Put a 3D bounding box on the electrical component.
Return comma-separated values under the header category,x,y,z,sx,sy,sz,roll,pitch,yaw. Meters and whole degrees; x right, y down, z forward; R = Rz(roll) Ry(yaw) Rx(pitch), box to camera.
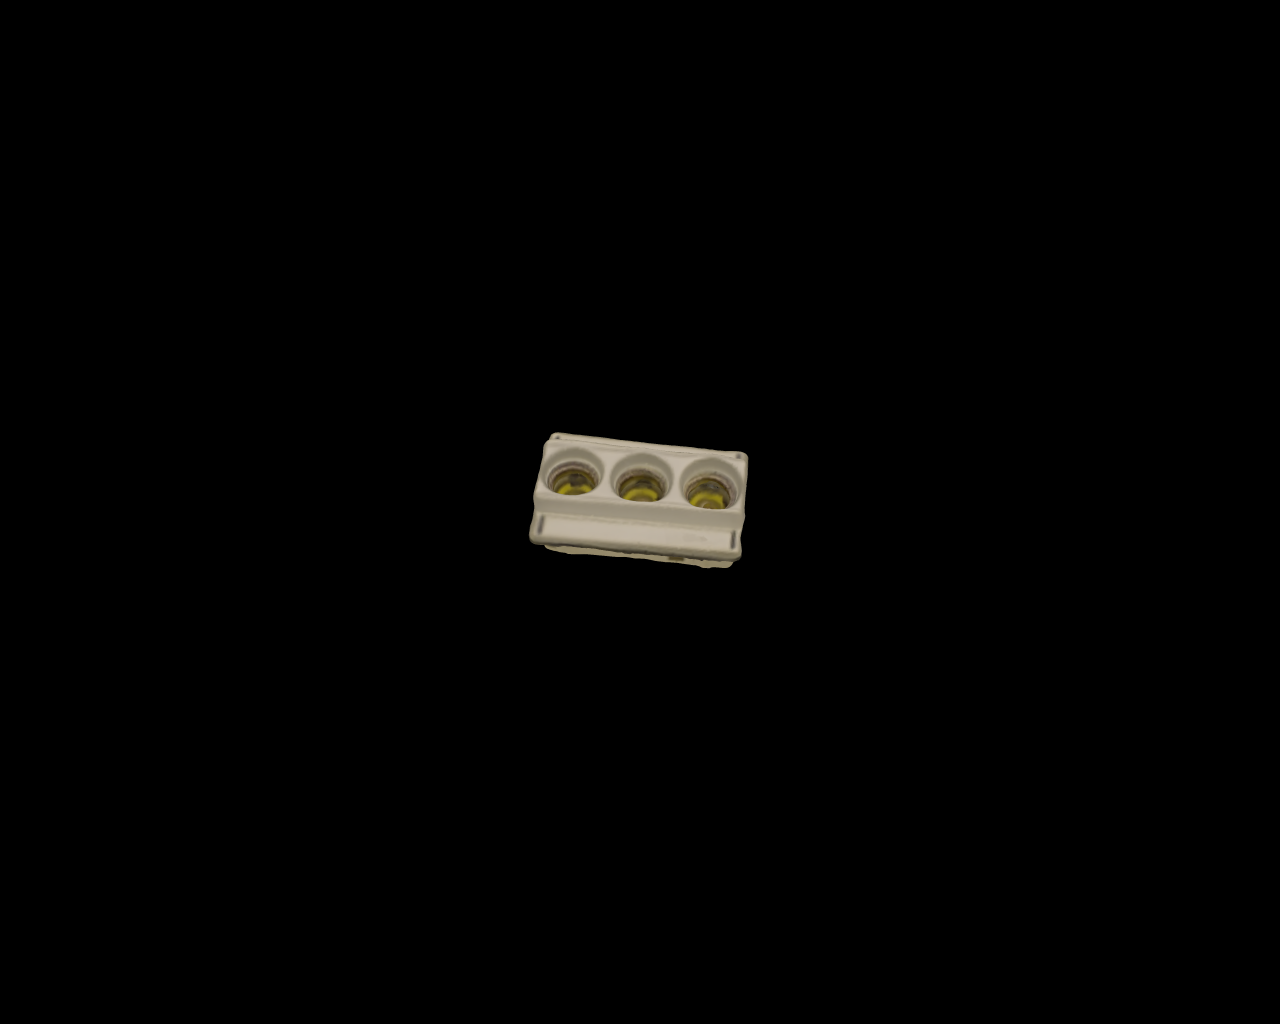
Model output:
category,x,y,z,sx,sy,sz,roll,pitch,yaw
electrical component,0.001,-0.003,0.650,0.121,0.079,0.063,5,-37,4
